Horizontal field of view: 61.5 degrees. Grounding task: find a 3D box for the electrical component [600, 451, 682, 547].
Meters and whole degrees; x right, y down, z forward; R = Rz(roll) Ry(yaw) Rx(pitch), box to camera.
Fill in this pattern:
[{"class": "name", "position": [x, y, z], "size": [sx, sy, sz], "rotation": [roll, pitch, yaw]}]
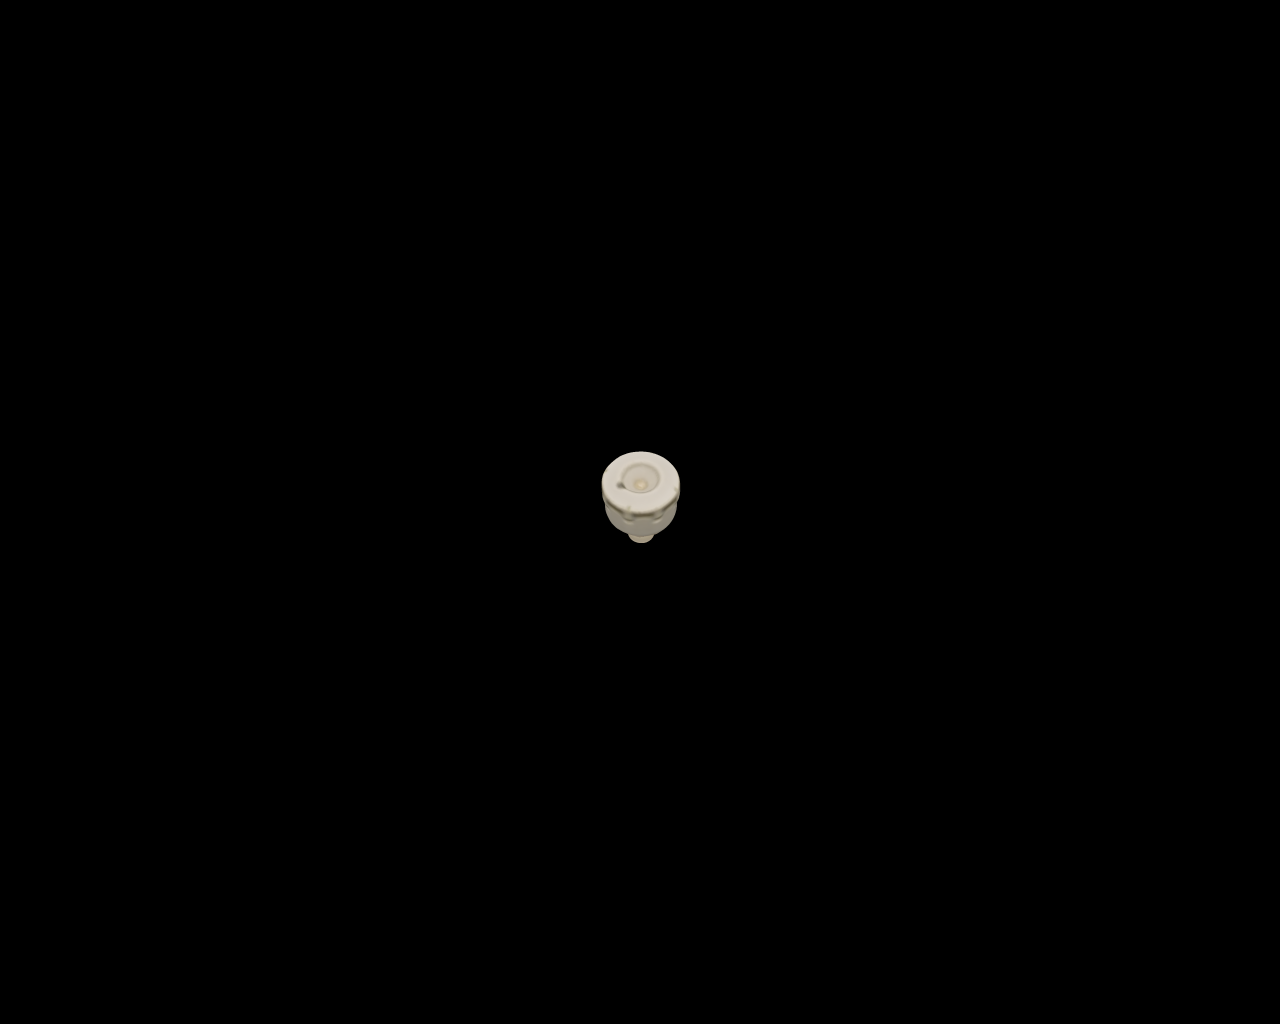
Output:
[{"class": "electrical component", "position": [0.001, -0.003, 0.650], "size": [0.048, 0.048, 0.062], "rotation": [0, -36, 0]}]
